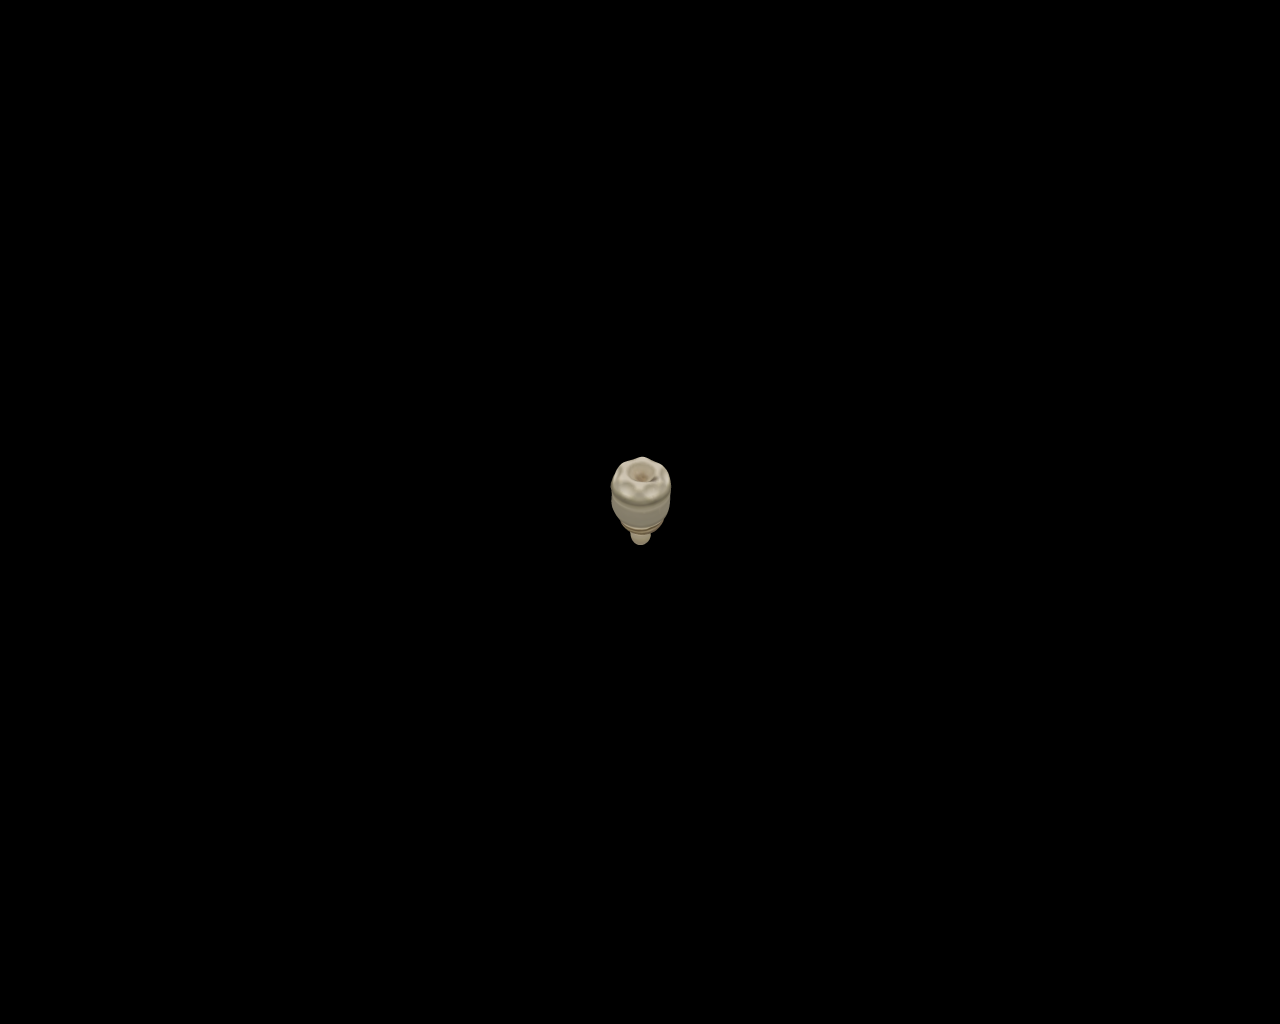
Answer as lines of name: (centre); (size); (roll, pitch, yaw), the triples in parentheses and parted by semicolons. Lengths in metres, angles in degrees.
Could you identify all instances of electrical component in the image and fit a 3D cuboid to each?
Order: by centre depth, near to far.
electrical component: (0.001, -0.003, 0.650); (0.035, 0.061, 0.035); (0, 45, 0)
